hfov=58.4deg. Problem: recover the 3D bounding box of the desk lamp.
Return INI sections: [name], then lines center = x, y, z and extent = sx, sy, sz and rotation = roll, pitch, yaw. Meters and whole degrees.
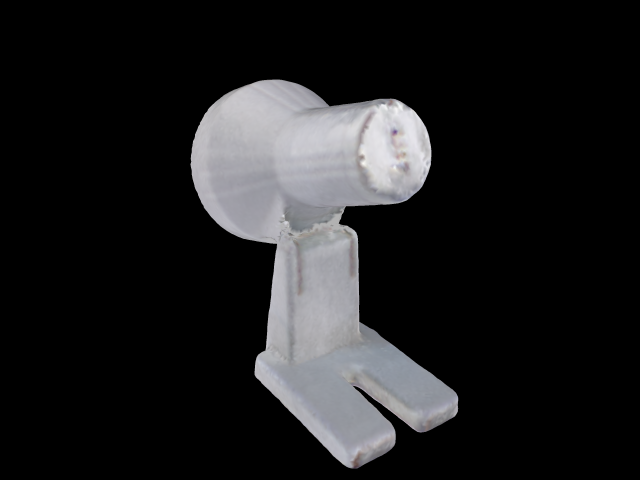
[desk lamp]
center = 0.004, 0.001, 0.400
extent = 0.118, 0.214, 0.202
rotation = -17, 29, -32
